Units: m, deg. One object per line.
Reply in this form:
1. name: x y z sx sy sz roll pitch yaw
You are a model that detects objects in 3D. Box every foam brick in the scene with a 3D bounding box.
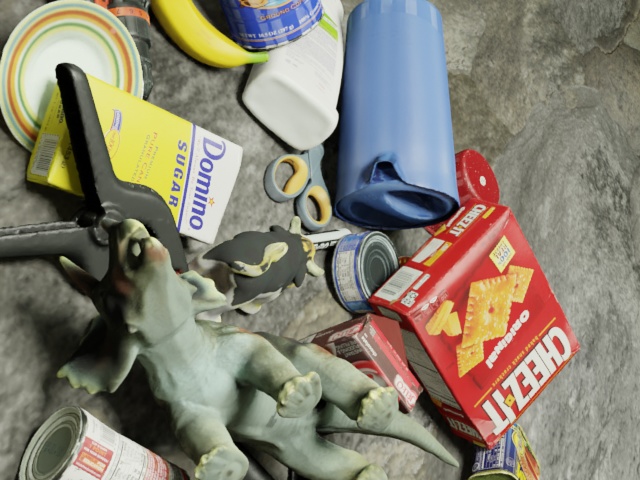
1. foam brick: 0.036 0.108 1.025 0.052 0.078 0.051 20 55 -46

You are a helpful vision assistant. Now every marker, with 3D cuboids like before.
1. marker: -0.007 0.001 1.089 0.120 0.020 0.020 -7 75 -55

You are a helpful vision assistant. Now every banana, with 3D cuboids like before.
1. banana: -0.128 -0.231 1.024 0.197 0.069 0.037 51 4 -38

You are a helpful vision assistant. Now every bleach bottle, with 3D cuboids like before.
1. bleach bottle: -0.012 -0.211 1.178 0.102 0.068 0.250 38 38 -20

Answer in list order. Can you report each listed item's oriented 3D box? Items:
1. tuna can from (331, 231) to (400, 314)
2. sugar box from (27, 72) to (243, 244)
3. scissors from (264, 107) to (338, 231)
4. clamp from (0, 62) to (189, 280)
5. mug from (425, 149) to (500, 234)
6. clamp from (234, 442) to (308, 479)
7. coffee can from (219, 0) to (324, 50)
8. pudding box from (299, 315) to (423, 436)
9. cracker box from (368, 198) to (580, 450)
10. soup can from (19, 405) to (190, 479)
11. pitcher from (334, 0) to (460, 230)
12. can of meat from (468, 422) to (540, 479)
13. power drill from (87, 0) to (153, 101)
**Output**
1. tuna can: 0.049 0.034 1.114 0.086 0.034 0.086 15 71 -53
2. sugar box: -0.148 -0.065 0.886 0.175 0.048 0.093 22 85 -42
3. scissors: 0.002 -0.076 1.153 0.096 0.016 0.201 56 35 -7
4. clamp: -0.179 -0.008 0.817 0.164 0.036 0.209 -53 133 -16
5. mug: 0.158 -0.065 1.299 0.117 0.082 0.093 32 46 -39
6. clamp: -0.025 0.234 0.899 0.120 0.039 0.171 4 59 -45
7. coffee can: -0.062 -0.279 1.078 0.102 0.103 0.140 -75 154 -44
8. pudding box: 0.023 0.124 0.964 0.090 0.114 0.039 55 43 -14
9. cracker box: 0.169 0.089 1.125 0.164 0.072 0.213 -43 121 -18
10. soup can: -0.149 0.168 0.745 0.102 0.069 0.068 40 41 -31
11. pitcher: 0.084 -0.136 1.177 0.144 0.149 0.243 12 68 -28
12. can of meat: 0.202 0.257 1.162 0.102 0.058 0.084 62 28 -29
13. power drill: -0.223 -0.211 0.905 0.187 0.057 0.184 9 62 -53
